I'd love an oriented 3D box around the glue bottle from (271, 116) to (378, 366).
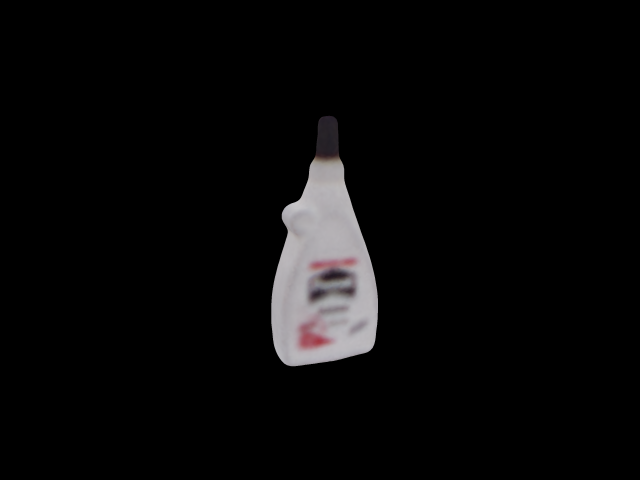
[{"bbox_3d":[0.004,0.001,0.400,0.078,0.173,0.037,-8,20,-22],"label":"glue bottle"}]
